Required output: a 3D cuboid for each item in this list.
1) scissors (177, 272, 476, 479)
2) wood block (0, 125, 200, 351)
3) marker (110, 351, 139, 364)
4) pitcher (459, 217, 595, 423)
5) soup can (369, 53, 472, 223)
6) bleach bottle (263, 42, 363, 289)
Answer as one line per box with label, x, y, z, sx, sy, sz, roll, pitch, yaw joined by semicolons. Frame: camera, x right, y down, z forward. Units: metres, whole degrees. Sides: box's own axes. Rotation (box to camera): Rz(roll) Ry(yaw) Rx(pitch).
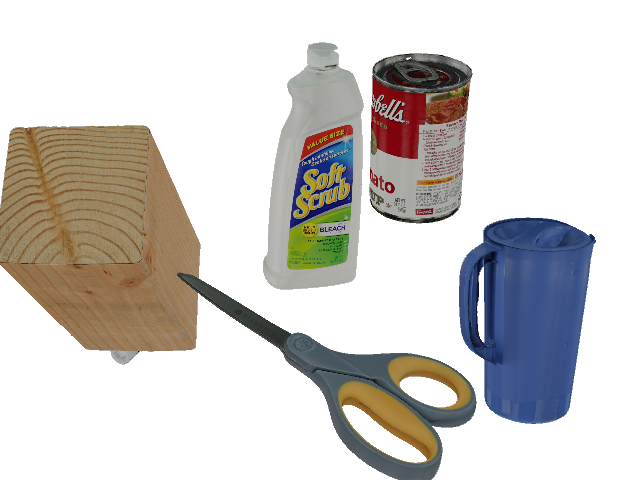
scissors;0.009;0.063;0.624;0.096;0.016;0.202;-19;45;-34
wood block;-0.143;0.007;0.733;0.090;0.091;0.206;0;-20;3
marker;-0.146;0.072;0.955;0.020;0.020;0.121;0;25;27
pitcher;0.255;0.101;1.327;0.149;0.243;0.144;6;19;17
soup can;0.069;-0.072;0.749;0.068;0.102;0.068;0;30;0
bleach bottle;-0.008;-0.075;1.090;0.102;0.251;0.068;-5;27;-12
